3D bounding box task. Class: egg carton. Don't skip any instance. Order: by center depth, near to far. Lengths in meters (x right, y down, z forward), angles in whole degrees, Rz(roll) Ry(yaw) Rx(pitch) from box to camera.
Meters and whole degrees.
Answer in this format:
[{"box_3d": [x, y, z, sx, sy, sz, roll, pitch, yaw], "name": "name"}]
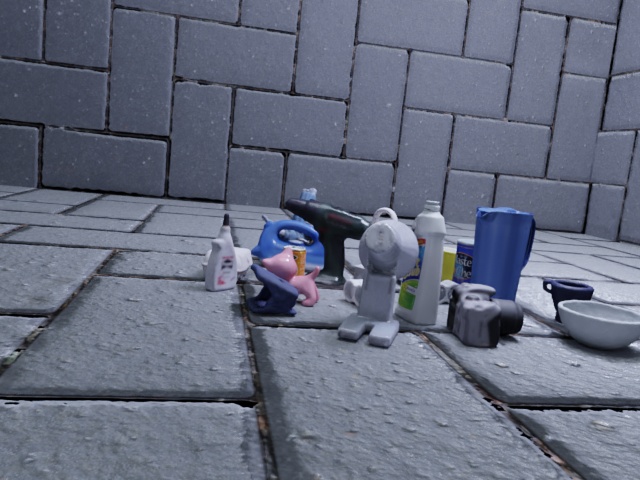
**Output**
[{"box_3d": [-0.227, 0.058, 1.418, 0.107, 0.069, 0.150, 6, 8, 3], "name": "egg carton"}]

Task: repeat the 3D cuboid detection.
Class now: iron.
[{"box_3d": [-0.059, 0.010, 1.623, 0.258, 0.141, 0.119, 7, 8, 6], "name": "iron"}]

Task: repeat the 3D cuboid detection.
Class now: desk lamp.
[{"box_3d": [0.116, 0.068, 1.081, 0.117, 0.213, 0.204, 8, 8, 14], "name": "desk lamp"}]

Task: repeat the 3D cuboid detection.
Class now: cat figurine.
[{"box_3d": [-0.061, 0.076, 1.245, 0.127, 0.118, 0.067, 7, 8, 6], "name": "cat figurine"}]

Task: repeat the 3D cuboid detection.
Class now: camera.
[{"box_3d": [0.329, 0.142, 1.117, 0.137, 0.101, 0.143, 5, 8, -3], "name": "camera"}]

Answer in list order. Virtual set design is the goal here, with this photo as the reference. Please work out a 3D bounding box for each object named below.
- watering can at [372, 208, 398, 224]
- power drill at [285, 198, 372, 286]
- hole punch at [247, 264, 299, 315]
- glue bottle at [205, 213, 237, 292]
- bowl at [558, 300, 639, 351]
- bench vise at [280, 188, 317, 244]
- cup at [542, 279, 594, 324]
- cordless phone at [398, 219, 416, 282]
[{"box_3d": [0.186, 0.003, 1.659, 0.100, 0.194, 0.173, 10, 9, 29], "name": "watering can"}, {"box_3d": [0.013, 0.005, 1.470, 0.229, 0.208, 0.076, 7, 8, 6], "name": "power drill"}, {"box_3d": [-0.094, 0.098, 1.159, 0.101, 0.091, 0.108, 3, 8, -16], "name": "hole punch"}, {"box_3d": [-0.217, 0.026, 1.283, 0.037, 0.173, 0.078, 11, 10, 33], "name": "glue bottle"}, {"box_3d": [0.557, 0.176, 1.141, 0.167, 0.075, 0.167, 6, 8, -1], "name": "bowl"}, {"box_3d": [-0.055, -0.050, 1.772, 0.121, 0.220, 0.208, 8, 8, 16], "name": "bench vise"}, {"box_3d": [0.555, 0.142, 1.304, 0.092, 0.095, 0.117, -1, 10, -38], "name": "cup"}, {"box_3d": [0.267, 0.034, 1.534, 0.094, 0.185, 0.147, 3, 9, -20], "name": "cordless phone"}]
